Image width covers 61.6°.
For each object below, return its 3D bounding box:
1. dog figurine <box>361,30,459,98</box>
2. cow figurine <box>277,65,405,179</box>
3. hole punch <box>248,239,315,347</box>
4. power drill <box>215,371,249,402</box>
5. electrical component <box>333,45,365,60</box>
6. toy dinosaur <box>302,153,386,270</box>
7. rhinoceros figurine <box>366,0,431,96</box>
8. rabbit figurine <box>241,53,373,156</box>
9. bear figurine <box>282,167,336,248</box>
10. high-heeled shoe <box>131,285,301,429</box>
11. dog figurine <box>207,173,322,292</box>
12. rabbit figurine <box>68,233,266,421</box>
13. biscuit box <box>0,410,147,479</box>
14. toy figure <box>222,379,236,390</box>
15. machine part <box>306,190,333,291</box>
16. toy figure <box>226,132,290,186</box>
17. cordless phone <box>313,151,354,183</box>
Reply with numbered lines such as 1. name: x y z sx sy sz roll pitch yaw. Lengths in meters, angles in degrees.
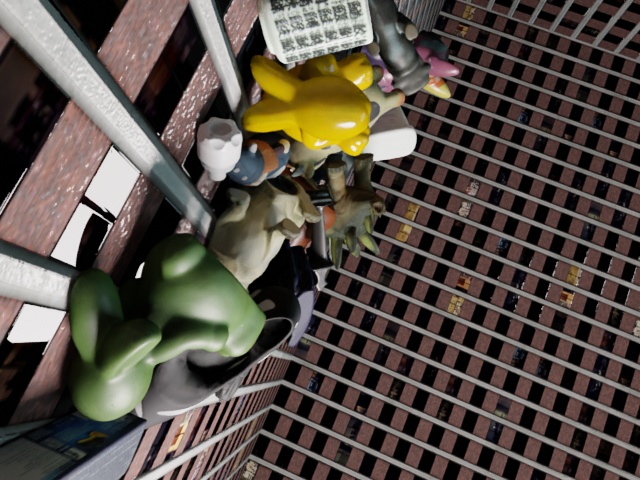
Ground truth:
1. dog figurine: 0.111 -0.272 0.887 0.108 0.219 0.191 80 32 -71
2. cow figurine: 0.015 -0.159 0.773 0.127 0.085 0.195 -26 171 -45
3. hole punch: -0.049 0.072 0.752 0.116 0.092 0.142 -46 -151 19
4. power drill: -0.139 0.201 1.096 0.207 0.086 0.232 27 83 -76
5. electrical component: 0.015 -0.251 0.808 0.048 0.075 0.119 -55 169 -66
6. toy dinosaur: 0.015 -0.054 0.985 0.472 0.105 0.198 -160 -122 -70
7. rhinoceros figurine: 0.096 -0.297 0.777 0.073 0.190 0.112 -31 -163 12
8. rabbit figurine: -0.002 -0.159 0.604 0.173 0.162 0.121 -120 -138 -66
9. bear figurine: -0.070 -0.004 0.856 0.196 0.132 0.120 -47 158 11
10. high-heeled shoe: -0.121 0.143 0.581 0.249 0.086 0.145 -46 -161 -8
11. dog figurine: -0.099 0.010 0.721 0.190 0.121 0.172 -56 173 29
12. rabbit figurine: -0.146 0.085 0.467 0.170 0.121 0.159 -50 164 -17
13. biscuit box: -0.218 0.192 0.441 0.202 0.059 0.062 25 86 -83
14. toy figure: -0.147 0.154 0.816 0.180 0.082 0.089 98 4 -50
15. machine part: -0.002 -0.002 0.773 0.084 0.039 0.138 -96 -174 -70
16. toy figure: -0.074 -0.097 0.638 0.064 0.058 0.154 -50 -177 22
17. cordless phone: 0.027 -0.218 1.082 0.146 0.089 0.184 -60 159 -44
